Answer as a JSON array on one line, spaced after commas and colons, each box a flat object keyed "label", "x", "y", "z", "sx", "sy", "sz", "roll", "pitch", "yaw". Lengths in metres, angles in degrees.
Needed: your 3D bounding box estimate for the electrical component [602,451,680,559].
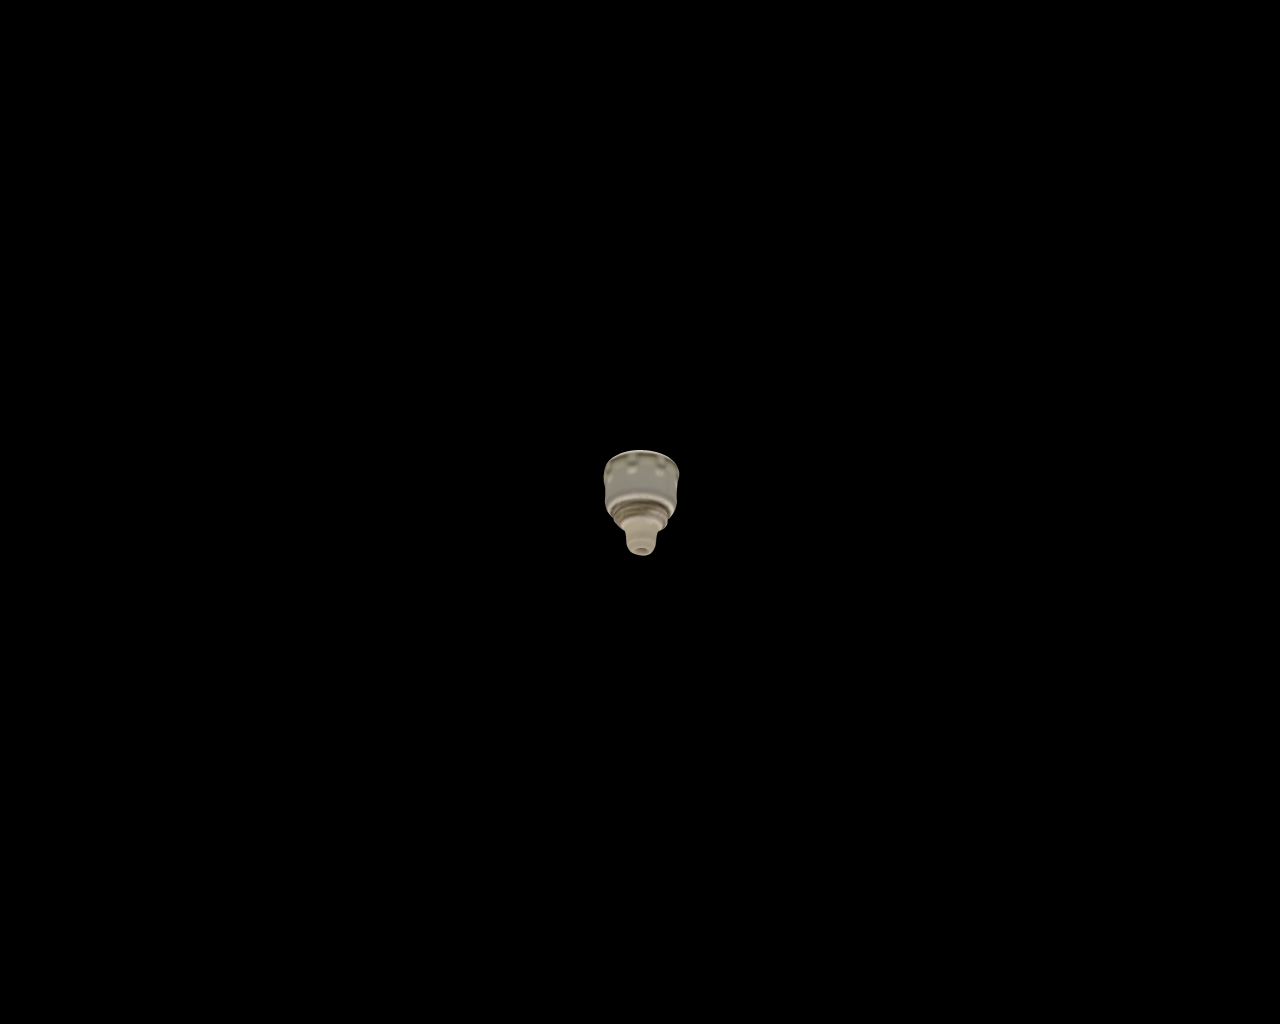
[{"label": "electrical component", "x": 0.001, "y": -0.003, "z": 0.650, "sx": 0.048, "sy": 0.062, "sz": 0.048, "roll": 0, "pitch": -29, "yaw": 0}]
